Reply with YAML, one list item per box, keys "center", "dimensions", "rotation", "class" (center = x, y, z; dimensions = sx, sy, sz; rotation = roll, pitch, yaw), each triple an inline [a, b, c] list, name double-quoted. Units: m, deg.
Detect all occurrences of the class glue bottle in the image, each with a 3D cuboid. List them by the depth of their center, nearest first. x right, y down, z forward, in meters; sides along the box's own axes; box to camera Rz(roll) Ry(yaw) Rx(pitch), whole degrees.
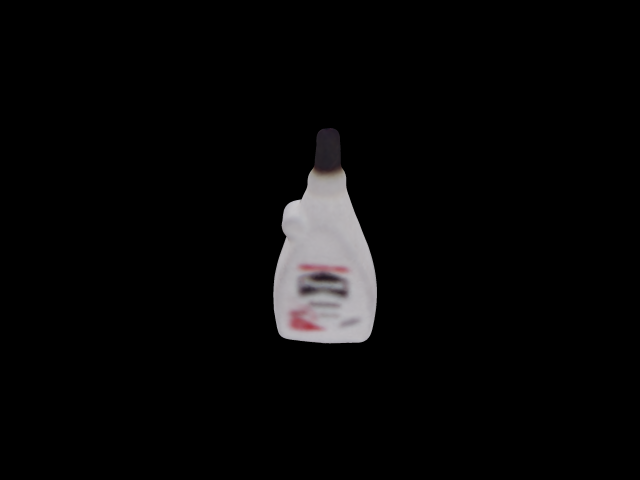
- center: [0.004, 0.001, 0.400]
  dimensions: [0.078, 0.173, 0.037]
  rotation: [0, 37, 0]
  class: "glue bottle"
